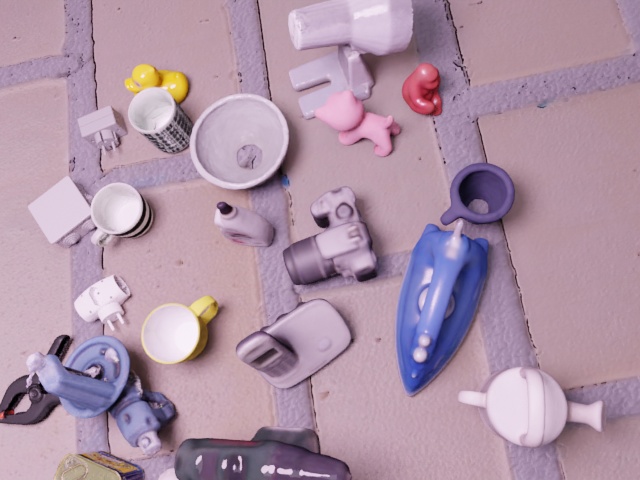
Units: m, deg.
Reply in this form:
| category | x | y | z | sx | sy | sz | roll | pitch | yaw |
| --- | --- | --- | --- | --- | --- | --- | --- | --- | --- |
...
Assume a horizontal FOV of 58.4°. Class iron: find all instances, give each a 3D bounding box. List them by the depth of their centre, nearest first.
| category | x | y | z | sx | sy | sz | roll | pitch | yaw |
| --- | --- | --- | --- | --- | --- | --- | --- | --- | --- |
| iron | 0.164 | 0.097 | 0.812 | 0.118 | 0.141 | 0.258 | 16 | 78 | 13 |

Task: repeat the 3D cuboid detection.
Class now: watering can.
| category | x | y | z | sx | sy | sz | roll | pitch | yaw |
| --- | --- | --- | --- | --- | --- | --- | --- | --- | --- |
| watering can | 0.271 | 0.213 | 0.738 | 0.172 | 0.194 | 0.101 | -16 | 74 | 5 |

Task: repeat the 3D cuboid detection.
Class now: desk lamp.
| category | x | y | z | sx | sy | sz | roll | pitch | yaw |
| --- | --- | --- | --- | --- | --- | --- | --- | --- | --- |
| desk lamp | 0.040 | -0.304 | 0.897 | 0.203 | 0.214 | 0.118 | -21 | 73 | 3 |

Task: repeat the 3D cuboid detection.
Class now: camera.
| category | x | y | z | sx | sy | sz | roll | pitch | yaw |
| --- | --- | --- | --- | --- | --- | --- | --- | --- | --- |
| camera | 0.008 | 0.003 | 0.881 | 0.136 | 0.101 | 0.143 | -20 | 73 | 3 |

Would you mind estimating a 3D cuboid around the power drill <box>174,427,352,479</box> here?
| category | x | y | z | sx | sy | sz | roll | pitch | yaw |
| --- | --- | --- | --- | --- | --- | --- | --- | --- | --- |
| power drill | -0.063 | 0.294 | 0.760 | 0.229 | 0.208 | 0.075 | -1 | 75 | 9 |

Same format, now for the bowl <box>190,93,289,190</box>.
| category | x | y | z | sx | sy | sz | roll | pitch | yaw |
| --- | --- | --- | --- | --- | --- | --- | --- | --- | --- |
| bowl | -0.126 | -0.154 | 0.956 | 0.167 | 0.075 | 0.167 | -2 | 75 | 8 |

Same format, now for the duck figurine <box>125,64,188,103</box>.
| category | x | y | z | sx | sy | sz | roll | pitch | yaw |
| --- | --- | --- | --- | --- | --- | --- | --- | --- | --- |
| duck figurine | -0.291 | -0.277 | 1.007 | 0.104 | 0.086 | 0.077 | -16 | 74 | 5 |

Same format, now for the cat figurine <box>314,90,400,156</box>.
| category | x | y | z | sx | sy | sz | roll | pitch | yaw |
| --- | --- | --- | --- | --- | --- | --- | --- | --- | --- |
| cat figurine | 0.061 | -0.196 | 0.916 | 0.127 | 0.118 | 0.067 | 16 | 79 | 13 |

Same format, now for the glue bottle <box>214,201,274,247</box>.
| category | x | y | z | sx | sy | sz | roll | pitch | yaw |
| --- | --- | --- | --- | --- | --- | --- | --- | --- | --- |
| glue bottle | -0.125 | -0.028 | 0.872 | 0.078 | 0.173 | 0.037 | 3 | 76 | 10 |

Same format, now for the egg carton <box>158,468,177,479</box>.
| category | x | y | z | sx | sy | sz | roll | pitch | yaw |
| --- | --- | --- | --- | --- | --- | --- | --- | --- | --- |
| egg carton | -0.167 | 0.389 | 0.824 | 0.107 | 0.069 | 0.150 | -31 | 73 | 0 |

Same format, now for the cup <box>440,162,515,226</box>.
| category | x | y | z | sx | sy | sz | roll | pitch | yaw |
| --- | --- | --- | --- | --- | --- | --- | --- | --- | --- |
| cup | 0.230 | -0.051 | 0.864 | 0.118 | 0.095 | 0.091 | -37 | 73 | -2 |

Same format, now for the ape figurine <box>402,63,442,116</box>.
| category | x | y | z | sx | sy | sz | roll | pitch | yaw |
| --- | --- | --- | --- | --- | --- | --- | --- | --- | --- |
| ape figurine | 0.170 | -0.251 | 0.927 | 0.076 | 0.092 | 0.078 | 30 | 82 | 15 |

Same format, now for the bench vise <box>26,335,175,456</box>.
| category | x | y | z | sx | sy | sz | roll | pitch | yaw |
| --- | --- | --- | --- | --- | --- | --- | --- | --- | --- |
| bench vise | -0.301 | 0.210 | 0.812 | 0.207 | 0.220 | 0.121 | 25 | 81 | 14 |

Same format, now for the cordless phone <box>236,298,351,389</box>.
| category | x | y | z | sx | sy | sz | roll | pitch | yaw |
| --- | --- | --- | --- | --- | --- | --- | --- | --- | --- |
| cordless phone | -0.038 | 0.140 | 0.808 | 0.147 | 0.185 | 0.094 | -37 | 73 | -2 |
